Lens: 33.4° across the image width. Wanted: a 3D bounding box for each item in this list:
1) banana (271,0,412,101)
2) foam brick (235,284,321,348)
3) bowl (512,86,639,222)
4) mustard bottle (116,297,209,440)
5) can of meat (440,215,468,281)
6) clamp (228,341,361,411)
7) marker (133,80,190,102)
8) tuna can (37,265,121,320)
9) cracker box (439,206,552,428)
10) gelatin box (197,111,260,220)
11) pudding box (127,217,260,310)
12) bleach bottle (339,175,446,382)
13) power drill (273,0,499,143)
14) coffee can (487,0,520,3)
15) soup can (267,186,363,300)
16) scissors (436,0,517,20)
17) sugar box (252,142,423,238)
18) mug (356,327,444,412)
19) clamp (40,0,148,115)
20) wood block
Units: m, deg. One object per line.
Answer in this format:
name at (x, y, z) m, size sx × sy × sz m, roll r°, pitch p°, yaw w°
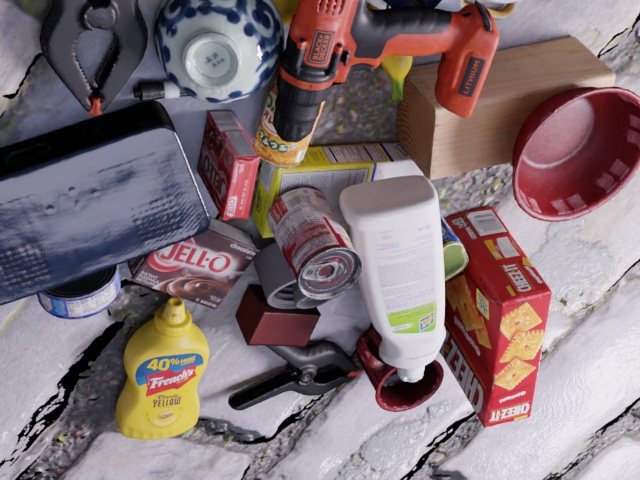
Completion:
banana at (0.022, -0.202, 1.020) m, size 0.197 × 0.037 × 0.069 m, roll 24°, pitch 90°, yaw -30°
foam brick at (-0.050, 0.088, 1.235) m, size 0.078 × 0.053 × 0.051 m, roll 4°, pitch 126°, yaw -31°
bowl at (0.257, -0.098, 1.095) m, size 0.162 × 0.055 × 0.162 m, roll -13°, pitch 131°, yaw -16°
mustard bottle at (-0.176, 0.143, 1.217) m, size 0.096 × 0.058 × 0.192 m, roll -3°, pitch 129°, yaw -23°
can of meat at (0.108, 0.013, 1.225) m, size 0.102 × 0.084 × 0.057 m, roll -31°, pitch 135°, yaw 1°
clamp at (-0.032, 0.167, 1.321) m, size 0.171 × 0.039 × 0.120 m, roll 14°, pitch 122°, yaw -34°
marker at (-0.119, -0.147, 1.023) m, size 0.121 × 0.020 × 0.020 m, roll -9°, pitch 131°, yaw -19°
tuna can at (-0.245, 0.040, 1.075) m, size 0.086 × 0.086 × 0.034 m, roll -14°, pitch 134°, yaw -15°
cracker box at (0.200, 0.094, 1.284) m, size 0.072 × 0.164 × 0.214 m, roll -11°, pitch 132°, yaw -14°
gelatin box at (-0.092, -0.074, 1.049) m, size 0.030 × 0.089 × 0.073 m, roll -4°, pitch 129°, yaw -25°
pudding box at (-0.135, 0.018, 1.142) m, size 0.113 × 0.039 × 0.090 m, roll 21°, pitch 116°, yaw -37°
bleach bottle at (0.083, 0.054, 1.150) m, size 0.102 × 0.068 × 0.251 m, roll -11°, pitch 126°, yaw -5°
power drill at (0.056, -0.159, 0.979) m, size 0.187 × 0.057 × 0.185 m, roll 3°, pitch 133°, yaw -16°
coffee can at (0.143, -0.287, 0.945) m, size 0.102 × 0.140 × 0.103 m, roll -13°, pitch 132°, yaw -15°
soup can at (-0.007, 0.001, 1.079) m, size 0.068 × 0.102 × 0.068 m, roll -14°, pitch 135°, yaw -15°
scissors at (0.104, -0.226, 1.067) m, size 0.201 × 0.016 × 0.096 m, roll -3°, pitch 129°, yaw -22°
sugar box at (0.021, -0.056, 1.151) m, size 0.176 × 0.048 × 0.093 m, roll -6°, pitch 131°, yaw -25°
mug at (0.089, 0.152, 1.336) m, size 0.117 × 0.081 × 0.093 m, roll 23°, pitch 115°, yaw -38°
clamp at (-0.203, -0.204, 0.920) m, size 0.164 × 0.036 × 0.210 m, roll 0°, pitch 128°, yaw -25°
wood block at (0.194, -0.141, 1.131) m, size 0.205 × 0.090 × 0.091 m, roll -13°, pitch 131°, yaw -16°
